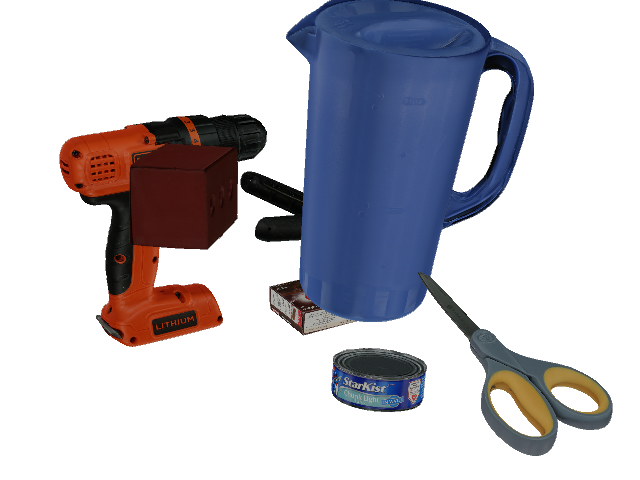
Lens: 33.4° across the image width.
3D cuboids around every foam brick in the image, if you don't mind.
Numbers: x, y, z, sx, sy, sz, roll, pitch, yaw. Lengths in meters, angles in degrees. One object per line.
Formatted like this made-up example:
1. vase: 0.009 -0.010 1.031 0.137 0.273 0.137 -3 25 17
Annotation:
1. foam brick: -0.088 -0.030 0.696 0.051 0.053 0.078 5 18 9

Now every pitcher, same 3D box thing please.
1. pitcher: 0.058 -0.059 0.838 0.144 0.243 0.149 -21 40 -38

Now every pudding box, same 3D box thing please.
1. pudding box: 0.002 0.081 1.404 0.113 0.039 0.090 -14 26 -28

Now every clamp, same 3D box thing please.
1. clamp: 0.012 -0.018 1.175 0.210 0.036 0.164 15 21 -8

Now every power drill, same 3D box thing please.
1. power drill: -0.127 -0.013 0.918 0.184 0.188 0.057 -12 21 -29

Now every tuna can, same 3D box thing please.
1. tuna can: 0.053 0.126 0.971 0.086 0.034 0.086 4 11 -1

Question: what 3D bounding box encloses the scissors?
1. scissors: 0.137 0.078 0.754 0.096 0.016 0.202 -1 32 -9
